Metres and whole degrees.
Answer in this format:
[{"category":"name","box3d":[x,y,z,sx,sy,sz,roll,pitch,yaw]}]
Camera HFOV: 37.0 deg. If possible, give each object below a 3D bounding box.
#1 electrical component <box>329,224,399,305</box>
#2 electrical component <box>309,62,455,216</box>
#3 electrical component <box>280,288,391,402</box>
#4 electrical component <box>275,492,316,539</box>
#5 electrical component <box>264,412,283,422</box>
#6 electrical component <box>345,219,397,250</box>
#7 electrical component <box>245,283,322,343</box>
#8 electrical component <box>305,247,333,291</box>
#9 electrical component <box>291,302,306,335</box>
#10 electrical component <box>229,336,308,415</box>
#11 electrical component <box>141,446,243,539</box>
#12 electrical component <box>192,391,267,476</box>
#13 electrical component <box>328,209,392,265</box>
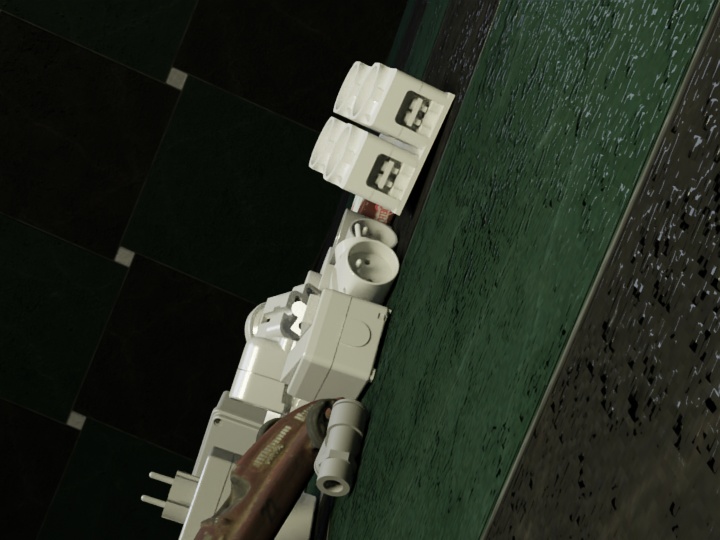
[{"category":"electrical component","box3d":[-0.001,0.000,0.877,0.077,0.043,0.079,113,156,-52]},{"category":"electrical component","box3d":[0.011,-0.121,0.942,0.105,0.060,0.186,-65,14,6]},{"category":"electrical component","box3d":[-0.022,0.064,0.822,0.096,0.061,0.061,116,172,-60]},{"category":"electrical component","box3d":[-0.078,0.238,0.839,0.108,0.056,0.108,-82,12,-70]},{"category":"electrical component","box3d":[-0.059,0.141,1.009,0.058,0.057,0.078,134,154,-81]},{"category":"electrical component","box3d":[0.000,0.000,0.944,0.043,0.043,0.081,-77,7,-55]},{"category":"electrical component","box3d":[-0.070,0.055,1.005,0.057,0.058,0.078,-16,47,43]},{"category":"electrical component","box3d":[-0.028,0.029,1.074,0.108,0.060,0.108,-162,90,-86]},{"category":"electrical component","box3d":[-0.026,0.054,0.959,0.048,0.066,0.055,-54,-17,-1]},{"category":"electrical component","box3d":[-0.054,0.091,0.890,0.053,0.095,0.059,130,158,-79]},{"category":"electrical component","box3d":[-0.129,0.177,0.826,0.047,0.076,0.083,-177,106,-86]},{"category":"electrical component","box3d":[-0.117,0.202,1.165,0.056,0.109,0.108,-74,4,-67]},{"category":"electrical component","box3d":[0.001,-0.025,1.018,0.055,0.047,0.055,-162,90,-86]}]
